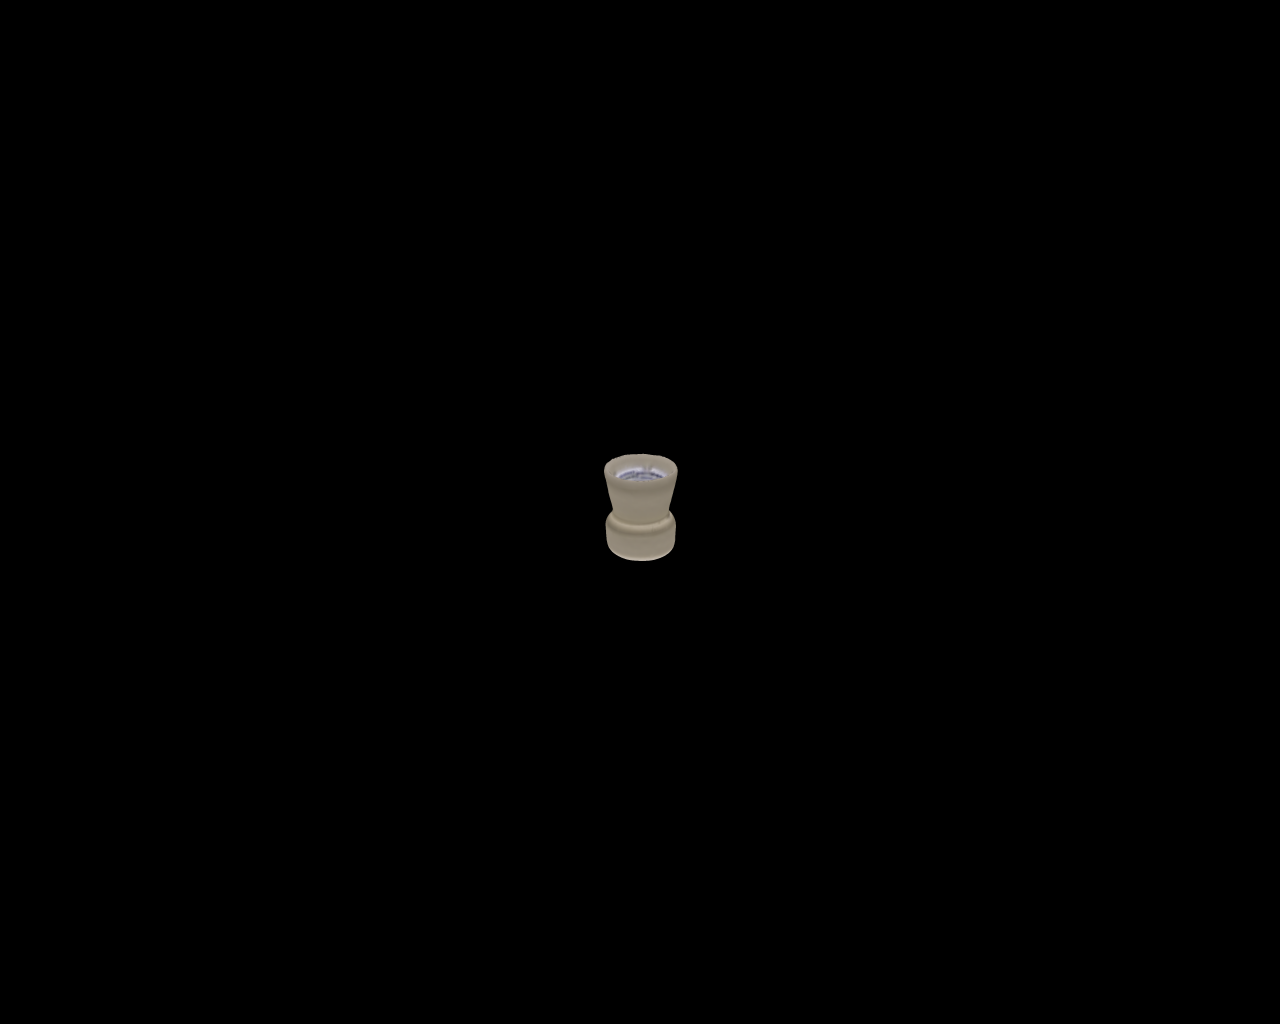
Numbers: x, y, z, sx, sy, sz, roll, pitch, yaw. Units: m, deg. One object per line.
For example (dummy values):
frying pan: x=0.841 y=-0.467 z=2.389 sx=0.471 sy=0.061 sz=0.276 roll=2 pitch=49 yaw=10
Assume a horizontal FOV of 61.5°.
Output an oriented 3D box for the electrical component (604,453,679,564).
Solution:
electrical component: x=0.001 y=-0.003 z=0.650 sx=0.045 sy=0.055 sz=0.045 roll=0 pitch=26 yaw=0
